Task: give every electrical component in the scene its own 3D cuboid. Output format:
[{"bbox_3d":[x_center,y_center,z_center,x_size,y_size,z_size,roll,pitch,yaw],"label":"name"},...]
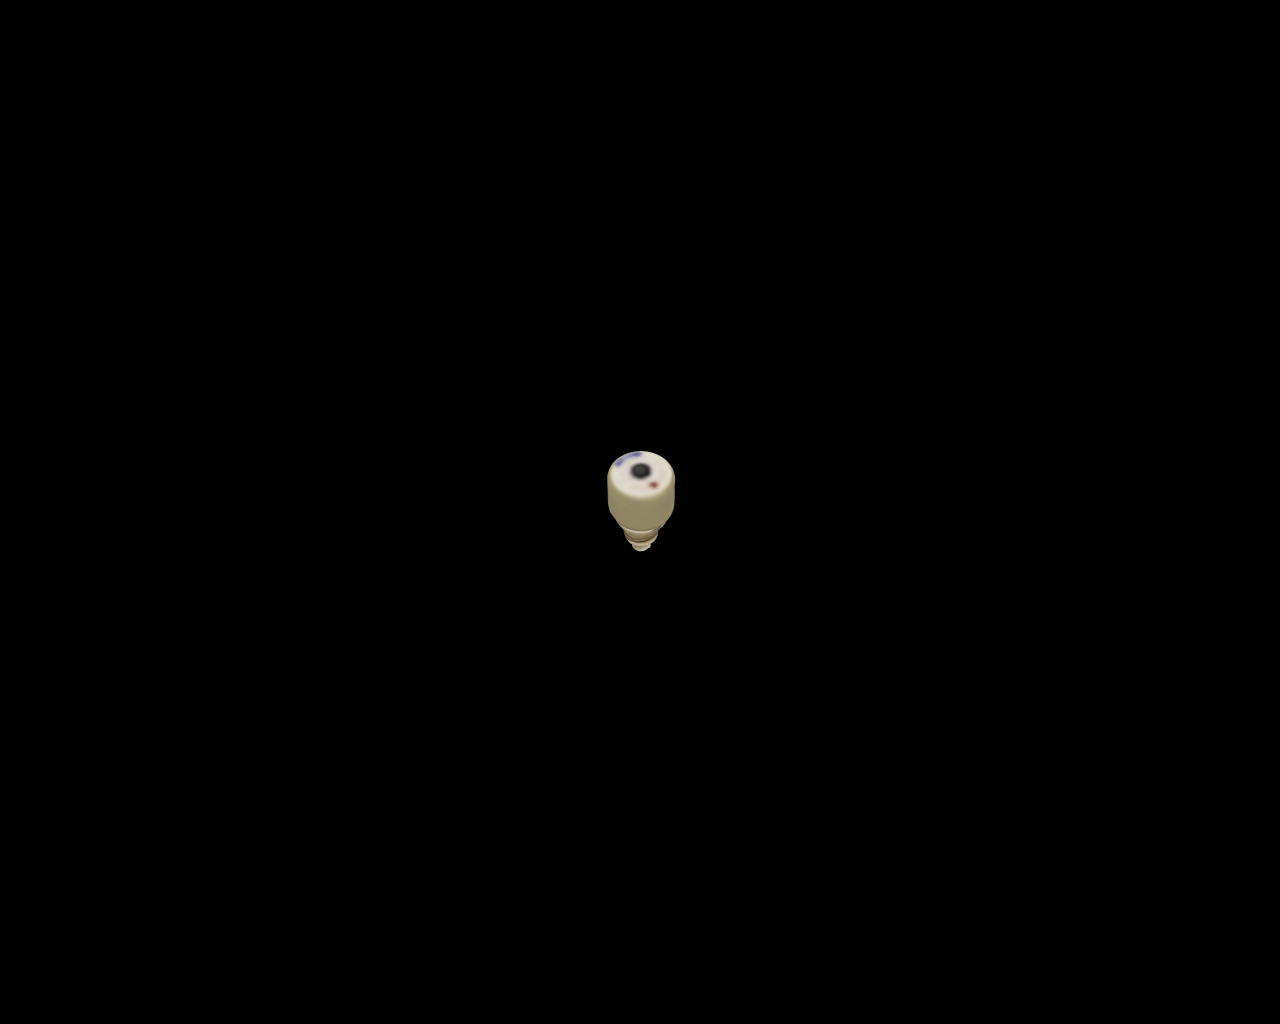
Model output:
[{"bbox_3d":[0.001,-0.003,0.650,0.040,0.040,0.078,0,-38,0],"label":"electrical component"}]
